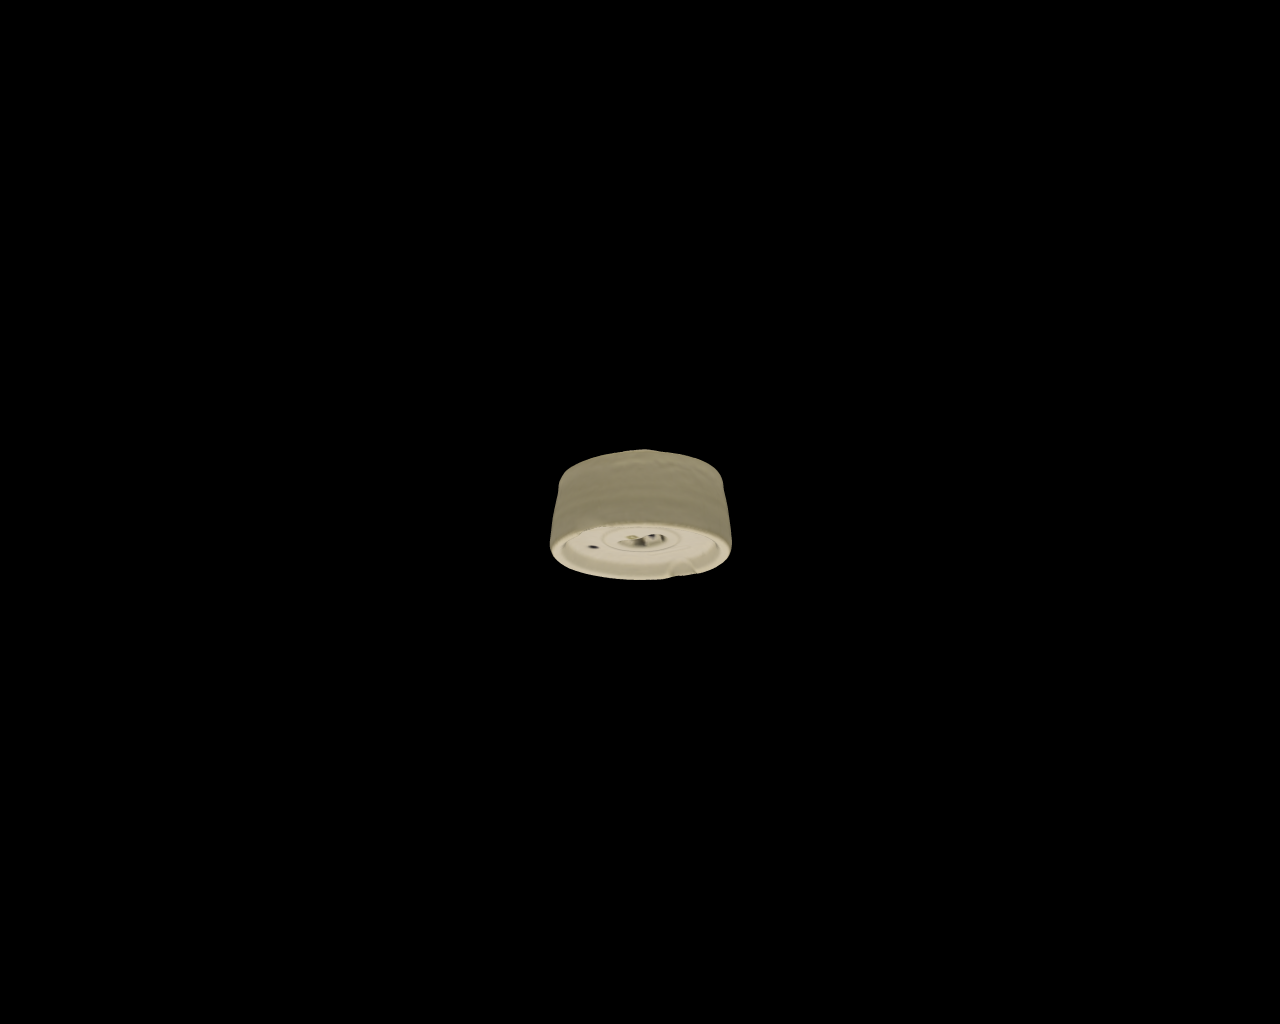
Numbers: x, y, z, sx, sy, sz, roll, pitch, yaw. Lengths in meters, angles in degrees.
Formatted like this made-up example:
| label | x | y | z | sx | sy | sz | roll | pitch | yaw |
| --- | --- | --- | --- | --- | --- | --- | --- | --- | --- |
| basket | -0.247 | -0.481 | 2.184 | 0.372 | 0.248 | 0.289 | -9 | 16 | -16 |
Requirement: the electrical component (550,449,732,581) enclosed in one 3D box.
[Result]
| label | x | y | z | sx | sy | sz | roll | pitch | yaw |
| --- | --- | --- | --- | --- | --- | --- | --- | --- | --- |
| electrical component | 0.001 | -0.003 | 0.650 | 0.108 | 0.060 | 0.108 | 0 | -20 | 0 |
